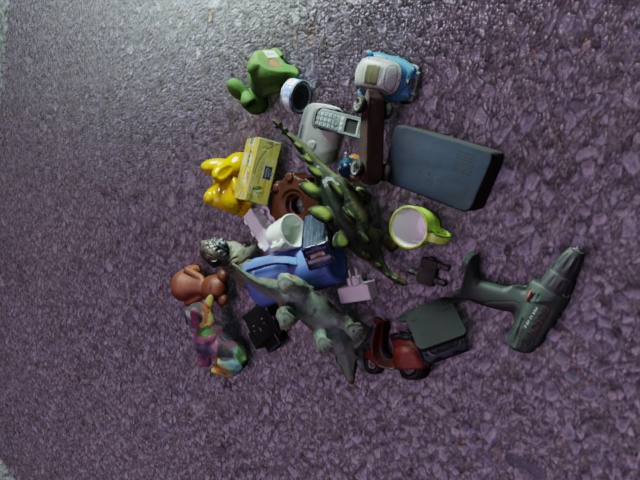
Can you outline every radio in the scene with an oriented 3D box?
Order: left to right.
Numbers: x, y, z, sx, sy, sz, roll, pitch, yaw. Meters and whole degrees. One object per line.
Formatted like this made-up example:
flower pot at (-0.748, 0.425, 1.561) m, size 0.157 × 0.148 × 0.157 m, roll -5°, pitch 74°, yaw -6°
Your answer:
radio at (0.252, -0.152, 1.131) m, size 0.230 × 0.073 × 0.131 m, roll 27°, pitch 111°, yaw 35°

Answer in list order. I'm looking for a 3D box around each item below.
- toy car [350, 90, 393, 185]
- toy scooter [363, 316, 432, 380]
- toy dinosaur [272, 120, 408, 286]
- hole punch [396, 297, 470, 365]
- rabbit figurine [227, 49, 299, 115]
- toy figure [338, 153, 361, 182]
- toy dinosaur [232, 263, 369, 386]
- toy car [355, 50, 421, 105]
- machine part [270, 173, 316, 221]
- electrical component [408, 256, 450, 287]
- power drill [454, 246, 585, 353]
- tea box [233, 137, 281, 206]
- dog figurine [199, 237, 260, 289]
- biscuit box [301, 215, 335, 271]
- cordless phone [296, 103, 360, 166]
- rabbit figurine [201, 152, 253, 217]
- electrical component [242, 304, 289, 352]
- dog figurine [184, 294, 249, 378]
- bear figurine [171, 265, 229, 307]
toy car at (0.108, -0.217, 1.149) m, size 0.053 × 0.089 × 0.202 m, roll -5°, pitch 84°, yaw 61°
toy scooter at (0.171, 0.244, 1.233) m, size 0.184 × 0.075 × 0.135 m, roll -5°, pitch 90°, yaw 43°
toy dinosaur at (0.046, -0.082, 1.213) m, size 0.105 × 0.198 × 0.471 m, roll -41°, pitch 73°, yaw 17°
hole punch at (0.249, 0.195, 1.144) m, size 0.142 × 0.092 × 0.116 m, roll -22°, pitch 45°, yaw 7°
rabbit figurine at (-0.154, -0.387, 1.392) m, size 0.121 × 0.159 × 0.170 m, roll 46°, pitch 135°, yaw 15°
toy figure at (0.085, -0.159, 1.207) m, size 0.058 × 0.154 × 0.064 m, roll -46°, pitch 68°, yaw 30°
toy dinosaur at (-0.028, 0.163, 1.253) m, size 0.405 × 0.192 × 0.131 m, roll 43°, pitch 87°, yaw -5°
toy car at (0.134, -0.355, 1.185) m, size 0.162 × 0.103 × 0.109 m, roll 25°, pitch 110°, yaw 36°
machine part at (-0.055, -0.088, 1.387) m, size 0.180 × 0.056 × 0.179 m, roll 6°, pitch 99°, yaw 37°
electrical component at (0.241, 0.067, 1.191) m, size 0.094 × 0.021 × 0.063 m, roll 19°, pitch 106°, yaw 36°
power drill at (0.381, 0.090, 1.057) m, size 0.208 × 0.086 × 0.231 m, roll 21°, pitch 110°, yaw 27°
tea box at (-0.167, -0.180, 1.419) m, size 0.098 × 0.068 × 0.169 m, roll 19°, pitch 96°, yaw 62°
dog figurine at (-0.237, 0.074, 1.460) m, size 0.121 × 0.190 × 0.172 m, roll -29°, pitch 78°, yaw 36°
biscuit box at (-0.003, -0.004, 1.235) m, size 0.063 × 0.203 × 0.059 m, roll -17°, pitch 112°, yaw 9°
cordless phone at (0.040, -0.240, 1.283) m, size 0.184 × 0.088 × 0.146 m, roll 22°, pitch 107°, yaw 30°
rabbit figurine at (-0.254, -0.170, 1.491) m, size 0.122 × 0.162 × 0.173 m, roll 35°, pitch 98°, yaw 44°
electrical component at (-0.146, 0.239, 1.489) m, size 0.115 × 0.058 × 0.134 m, roll -46°, pitch 67°, yaw 34°
dog figurine at (-0.301, 0.268, 1.534) m, size 0.192 × 0.108 × 0.219 m, roll 14°, pitch 126°, yaw 33°
bear figurine at (-0.344, 0.136, 1.615) m, size 0.196 × 0.132 × 0.120 m, roll -3°, pitch 94°, yaw 20°
